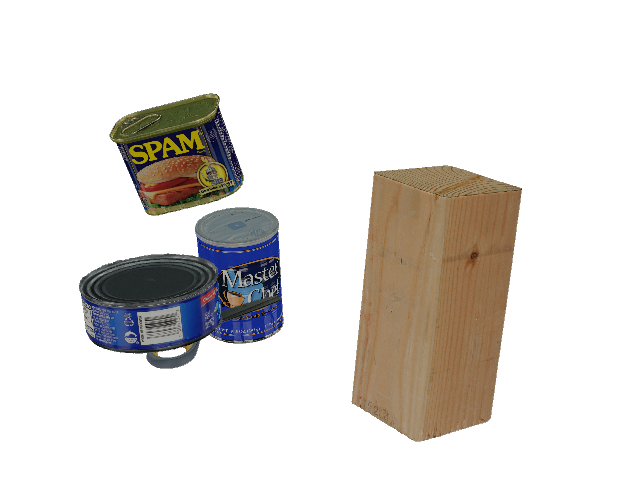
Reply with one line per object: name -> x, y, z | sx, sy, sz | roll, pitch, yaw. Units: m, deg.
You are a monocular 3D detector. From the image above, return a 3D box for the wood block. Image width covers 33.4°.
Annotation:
wood block -> 0.095, 0.049, 0.893 | 0.090, 0.206, 0.090 | -7, 20, -37

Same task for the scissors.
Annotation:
scissors -> -0.117, 0.097, 1.150 | 0.201, 0.016, 0.096 | -7, 31, -24

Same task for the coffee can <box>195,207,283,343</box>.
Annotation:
coffee can -> -0.100, 0.043, 1.334 | 0.103, 0.140, 0.103 | -2, 26, 1

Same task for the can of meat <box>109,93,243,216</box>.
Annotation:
can of meat -> -0.129, -0.077, 0.976 | 0.102, 0.084, 0.057 | -12, 30, 11

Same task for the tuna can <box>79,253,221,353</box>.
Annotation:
tuna can -> -0.105, 0.038, 0.664 | 0.086, 0.034, 0.086 | -3, 19, 1
